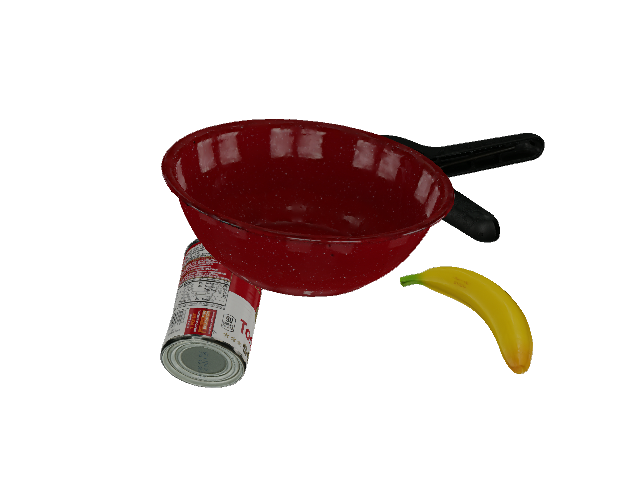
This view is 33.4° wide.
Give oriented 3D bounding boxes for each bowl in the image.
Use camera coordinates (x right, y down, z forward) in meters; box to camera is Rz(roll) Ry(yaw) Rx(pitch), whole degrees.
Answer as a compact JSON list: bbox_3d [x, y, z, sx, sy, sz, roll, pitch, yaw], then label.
[{"bbox_3d":[-0.009,-0.014,0.598,0.162,0.055,0.162,6,26,-3],"label":"bowl"}]

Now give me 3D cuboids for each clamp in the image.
[{"bbox_3d":[0.088,-0.064,0.943,0.210,0.036,0.164,13,35,28],"label":"clamp"}]

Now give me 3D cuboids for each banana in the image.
[{"bbox_3d":[0.168,0.073,1.116,0.069,0.037,0.198,-38,40,-13],"label":"banana"}]

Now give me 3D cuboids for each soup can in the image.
[{"bbox_3d":[-0.083,0.055,0.837,0.068,0.102,0.068,5,-40,4],"label":"soup can"}]
